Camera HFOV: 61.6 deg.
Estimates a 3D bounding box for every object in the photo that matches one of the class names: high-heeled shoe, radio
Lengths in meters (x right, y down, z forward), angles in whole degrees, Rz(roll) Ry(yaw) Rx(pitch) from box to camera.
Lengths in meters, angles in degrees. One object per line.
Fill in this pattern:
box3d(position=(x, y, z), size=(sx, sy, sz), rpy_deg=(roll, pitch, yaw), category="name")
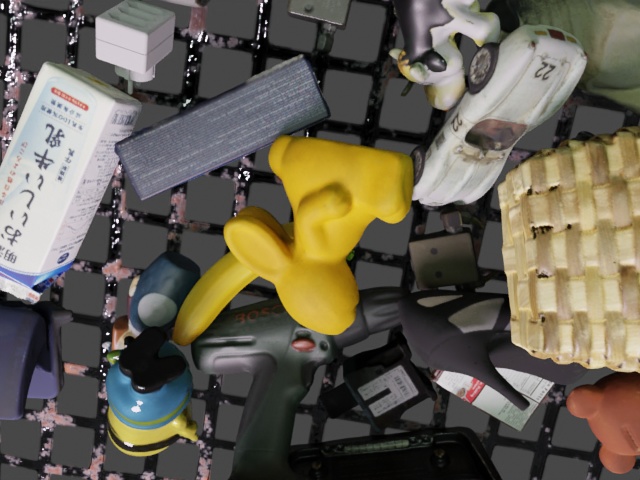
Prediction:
box3d(position=(0.197, 0.071, 0.525), size=(0.145, 0.249, 0.086), rpy_deg=(43, 138, 33), category="high-heeled shoe")
box3d(position=(0.063, 0.260, 0.546), size=(0.230, 0.131, 0.073), rpy_deg=(-6, 100, 4), category="radio")

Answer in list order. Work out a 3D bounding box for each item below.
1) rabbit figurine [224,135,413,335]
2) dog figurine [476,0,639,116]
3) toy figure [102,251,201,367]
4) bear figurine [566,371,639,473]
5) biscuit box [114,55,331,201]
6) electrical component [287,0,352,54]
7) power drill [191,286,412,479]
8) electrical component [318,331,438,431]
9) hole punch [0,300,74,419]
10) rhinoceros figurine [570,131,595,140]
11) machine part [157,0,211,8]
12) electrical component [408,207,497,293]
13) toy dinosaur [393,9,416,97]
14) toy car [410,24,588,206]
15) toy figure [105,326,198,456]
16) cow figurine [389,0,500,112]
box3d(position=(-0.001, -0.001, 0.477), size=(0.162, 0.122, 0.173), rpy_deg=(7, 99, -3), category="rabbit figurine")
box3d(position=(0.255, -0.187, 0.482), size=(0.191, 0.172, 0.121), rpy_deg=(35, 133, 23), category="dog figurine")
box3d(position=(-0.181, 0.084, 0.562), size=(0.064, 0.058, 0.154), rpy_deg=(35, 102, 12), category="toy figure")
box3d(position=(0.352, 0.138, 0.534), size=(0.196, 0.132, 0.120), rpy_deg=(-34, 97, 27), category="bear figurine")
box3d(position=(-0.093, -0.106, 0.519), size=(0.203, 0.059, 0.062), rpy_deg=(-22, 100, 6), category="biscuit box")
box3d(position=(-0.002, -0.229, 0.511), size=(0.063, 0.021, 0.094), rpy_deg=(13, 102, 0), category="electrical component")
box3d(position=(-0.016, 0.141, 0.508), size=(0.232, 0.085, 0.207), rpy_deg=(-5, 61, 10), category="power drill")
box3d(position=(0.054, 0.157, 0.571), size=(0.119, 0.048, 0.074), rpy_deg=(-27, 98, 6), category="electrical component")
box3d(position=(-0.343, 0.124, 0.562), size=(0.142, 0.092, 0.115), rpy_deg=(1, 97, 6), category="hole punch")
box3d(position=(0.290, -0.018, 0.518), size=(0.112, 0.073, 0.190), rpy_deg=(-45, 94, -1), category="rhinoceros figurine")
box3d(position=(-0.183, -0.264, 0.484), size=(0.243, 0.079, 0.079), rpy_deg=(10, 101, 1), category="machine part")
box3d(position=(0.133, 0.019, 0.543), size=(0.078, 0.045, 0.102), rpy_deg=(-16, 99, 21), category="electrical component")
box3d(position=(0.039, -0.357, 0.424), size=(0.198, 0.105, 0.470), rpy_deg=(-30, 114, -4), category="toy dinosaur")
box3d(position=(0.141, -0.093, 0.467), size=(0.073, 0.056, 0.201), rpy_deg=(4, 144, -19), category="toy car")
box3d(position=(-0.169, 0.152, 0.526), size=(0.089, 0.180, 0.082), rpy_deg=(-7, 58, -16), category="toy figure")
box3d(position=(0.096, -0.189, 0.444), size=(0.098, 0.068, 0.167), rpy_deg=(-3, 122, -17), category="cow figurine")
